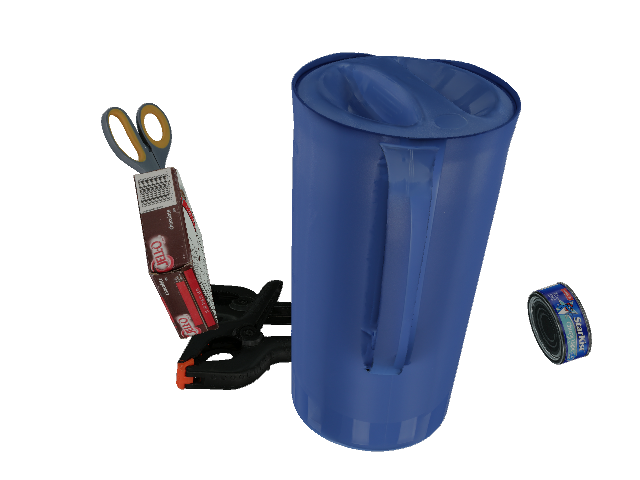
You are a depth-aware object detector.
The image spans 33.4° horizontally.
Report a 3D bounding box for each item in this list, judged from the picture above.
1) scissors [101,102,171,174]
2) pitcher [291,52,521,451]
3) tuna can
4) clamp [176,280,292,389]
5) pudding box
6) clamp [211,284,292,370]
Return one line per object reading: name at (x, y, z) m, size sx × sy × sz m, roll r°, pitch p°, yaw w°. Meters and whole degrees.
scissors at (-0.173, -0.071, 1.207) m, size 0.016 × 0.201 × 0.096 m, roll -20°, pitch 21°, yaw 43°
pitcher at (0.041, 0.016, 0.666) m, size 0.149 × 0.243 × 0.145 m, roll -24°, pitch 40°, yaw -39°
tuna can at (0.259, 0.091, 1.165) m, size 0.033 × 0.086 × 0.086 m, roll -17°, pitch 3°, yaw -10°
clamp at (-0.072, 0.094, 1.048) m, size 0.171 × 0.039 × 0.120 m, roll -13°, pitch 36°, yaw -29°
pudding box at (-0.118, 0.009, 0.871) m, size 0.039 × 0.113 × 0.090 m, roll -14°, pitch -40°, yaw 0°
clamp at (-0.092, 0.092, 1.256) m, size 0.210 × 0.036 × 0.164 m, roll 13°, pitch 23°, yaw 27°
